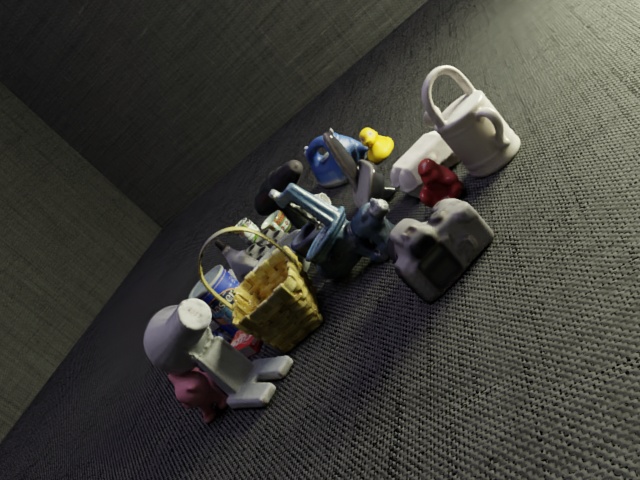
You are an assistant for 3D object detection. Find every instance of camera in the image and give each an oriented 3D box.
[{"bbox_3d":[0.156,0.000,0.854,0.143,0.101,0.136,-46,18,-4],"label":"camera"}]

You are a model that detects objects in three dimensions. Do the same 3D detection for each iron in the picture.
[{"bbox_3d":[0.019,-0.231,1.602,0.119,0.142,0.257,-52,19,-23],"label":"iron"}]

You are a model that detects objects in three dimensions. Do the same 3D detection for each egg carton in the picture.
[{"bbox_3d":[0.209,-0.150,1.125,0.150,0.069,0.107,-45,18,-2],"label":"egg carton"}]

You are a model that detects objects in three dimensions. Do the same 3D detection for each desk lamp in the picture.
[{"bbox_3d":[-0.190,0.191,1.002,0.202,0.214,0.118,-22,28,49],"label":"desk lamp"}]

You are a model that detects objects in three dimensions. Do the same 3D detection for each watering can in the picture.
[{"bbox_3d":[0.240,-0.207,0.979,0.172,0.194,0.101,-18,32,54],"label":"watering can"}]

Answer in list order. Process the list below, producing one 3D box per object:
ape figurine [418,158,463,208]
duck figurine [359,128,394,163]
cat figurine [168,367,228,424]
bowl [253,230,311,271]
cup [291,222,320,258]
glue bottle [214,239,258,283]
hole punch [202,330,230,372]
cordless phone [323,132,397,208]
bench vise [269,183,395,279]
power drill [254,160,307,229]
[{"bbox_3d":[0.202,-0.102,0.994,0.077,0.092,0.076,-21,29,51],"label":"ape figurine"},{"bbox_3d":[0.138,-0.256,1.488,0.077,0.086,0.104,-36,20,24],"label":"duck figurine"},{"bbox_3d":[-0.227,0.271,1.060,0.067,0.118,0.127,-43,18,5],"label":"cat figurine"},{"bbox_3d":[-0.074,0.060,1.268,0.167,0.075,0.167,-39,19,16],"label":"bowl"},{"bbox_3d":[0.011,0.004,1.173,0.118,0.095,0.091,-48,18,-10],"label":"cup"},{"bbox_3d":[-0.180,0.060,1.340,0.078,0.173,0.037,-37,19,21],"label":"glue bottle"},{"bbox_3d":[-0.249,0.238,1.227,0.101,0.091,0.108,-45,18,0],"label":"hole punch"},{"bbox_3d":[0.070,-0.152,1.242,0.094,0.185,0.147,-44,18,1],"label":"cordless phone"},{"bbox_3d":[0.025,-0.043,1.041,0.207,0.220,0.121,-37,20,23],"label":"bench vise"},{"bbox_3d":[-0.048,-0.074,1.291,0.229,0.209,0.076,-18,32,54],"label":"power drill"}]
